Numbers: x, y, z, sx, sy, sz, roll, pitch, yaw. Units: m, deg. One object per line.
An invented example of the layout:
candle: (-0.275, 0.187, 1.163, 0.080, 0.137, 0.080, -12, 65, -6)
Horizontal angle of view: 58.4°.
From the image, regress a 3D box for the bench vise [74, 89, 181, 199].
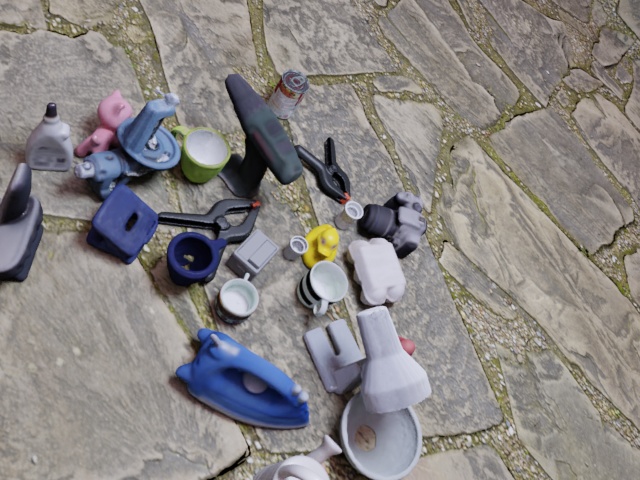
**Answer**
bench vise: (-0.324, -0.163, 1.024, 0.121, 0.219, 0.208, 38, 53, -4)

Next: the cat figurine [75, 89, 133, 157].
cat figurine: (-0.398, -0.217, 1.078, 0.067, 0.117, 0.128, 30, 54, -10)

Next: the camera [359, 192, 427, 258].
camera: (0.166, -0.052, 1.299, 0.137, 0.100, 0.143, 19, 56, -18)

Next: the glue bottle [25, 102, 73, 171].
glue bottle: (-0.464, -0.180, 0.988, 0.078, 0.173, 0.037, 3, 62, -27)

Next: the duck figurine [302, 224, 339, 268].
duck figurine: (0.011, 0.004, 1.194, 0.078, 0.086, 0.104, 26, 54, -13)

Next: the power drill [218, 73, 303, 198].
power drill: (-0.138, -0.186, 1.143, 0.229, 0.208, 0.076, 49, 53, 4)

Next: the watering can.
watering can: (-0.031, 0.383, 0.893, 0.101, 0.193, 0.173, 26, 54, -13)

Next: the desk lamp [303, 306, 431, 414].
desk lamp: (0.084, 0.218, 1.034, 0.118, 0.213, 0.203, -17, 72, -34)

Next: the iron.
iron: (-0.102, 0.238, 0.969, 0.259, 0.141, 0.119, 31, 53, -10)

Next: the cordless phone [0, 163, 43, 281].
cordless phone: (-0.484, -0.027, 0.885, 0.094, 0.184, 0.147, 12, 59, -22)

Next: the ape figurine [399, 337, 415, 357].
ape figurine: (0.157, 0.222, 1.147, 0.076, 0.092, 0.078, 11, 59, -22)

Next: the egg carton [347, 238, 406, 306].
egg carton: (0.120, 0.067, 1.228, 0.107, 0.069, 0.150, -7, 67, -31)

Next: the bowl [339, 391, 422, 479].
bowl: (0.099, 0.360, 1.051, 0.168, 0.074, 0.167, 13, 58, -22)

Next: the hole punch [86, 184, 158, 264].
hole punch: (-0.345, -0.030, 1.020, 0.101, 0.091, 0.109, 29, 54, -11)

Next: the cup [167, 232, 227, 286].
cup: (-0.229, 0.038, 1.041, 0.118, 0.094, 0.091, -28, 79, -36)
